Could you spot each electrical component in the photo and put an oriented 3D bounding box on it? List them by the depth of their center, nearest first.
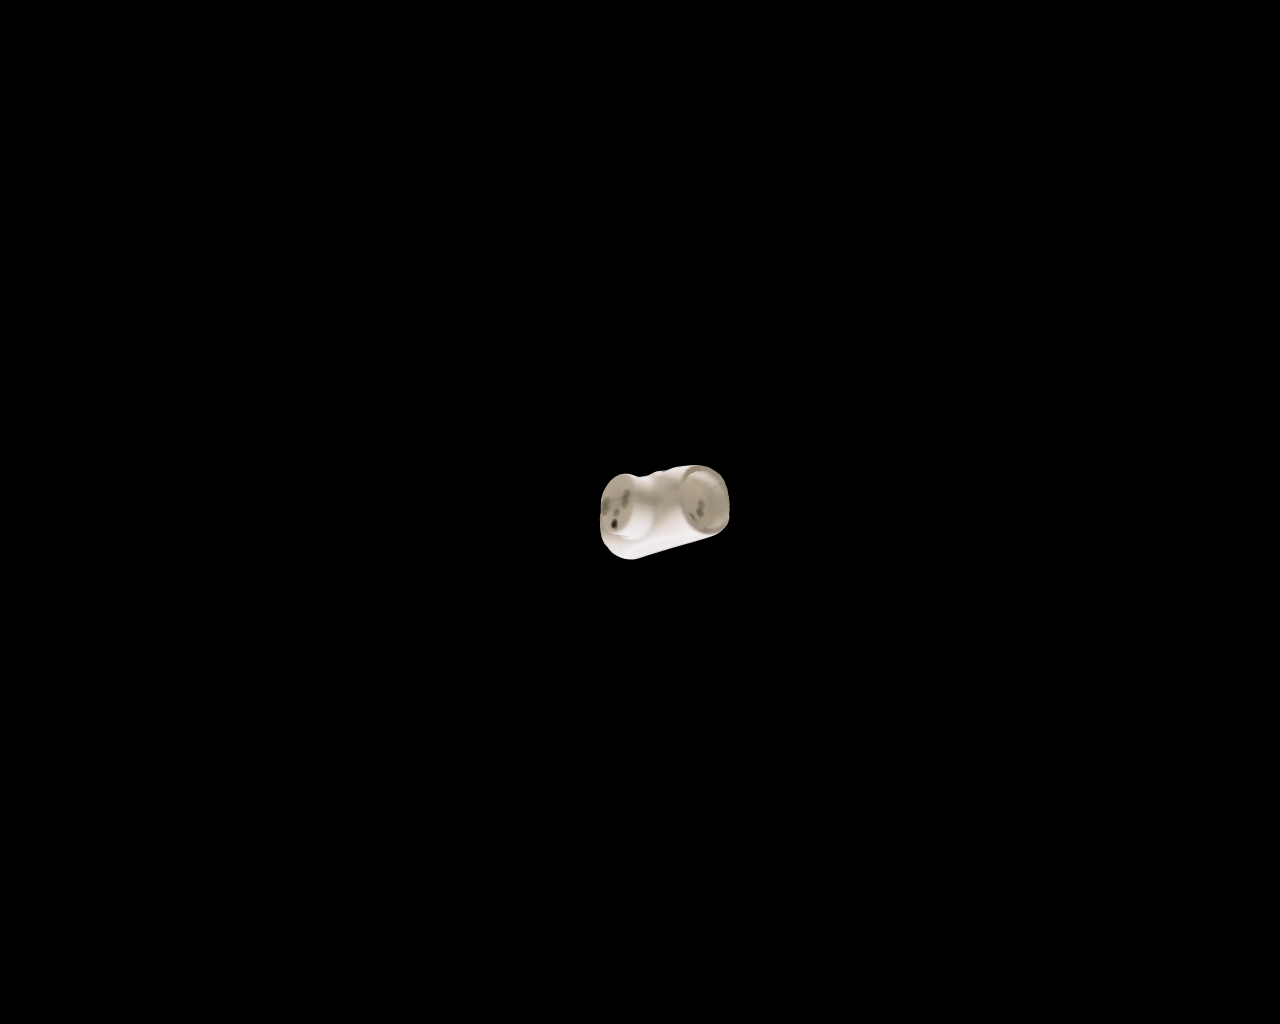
[{"bbox_3d":[0.001,-0.003,0.650,0.079,0.044,0.077,14,-22,-38],"label":"electrical component"}]
